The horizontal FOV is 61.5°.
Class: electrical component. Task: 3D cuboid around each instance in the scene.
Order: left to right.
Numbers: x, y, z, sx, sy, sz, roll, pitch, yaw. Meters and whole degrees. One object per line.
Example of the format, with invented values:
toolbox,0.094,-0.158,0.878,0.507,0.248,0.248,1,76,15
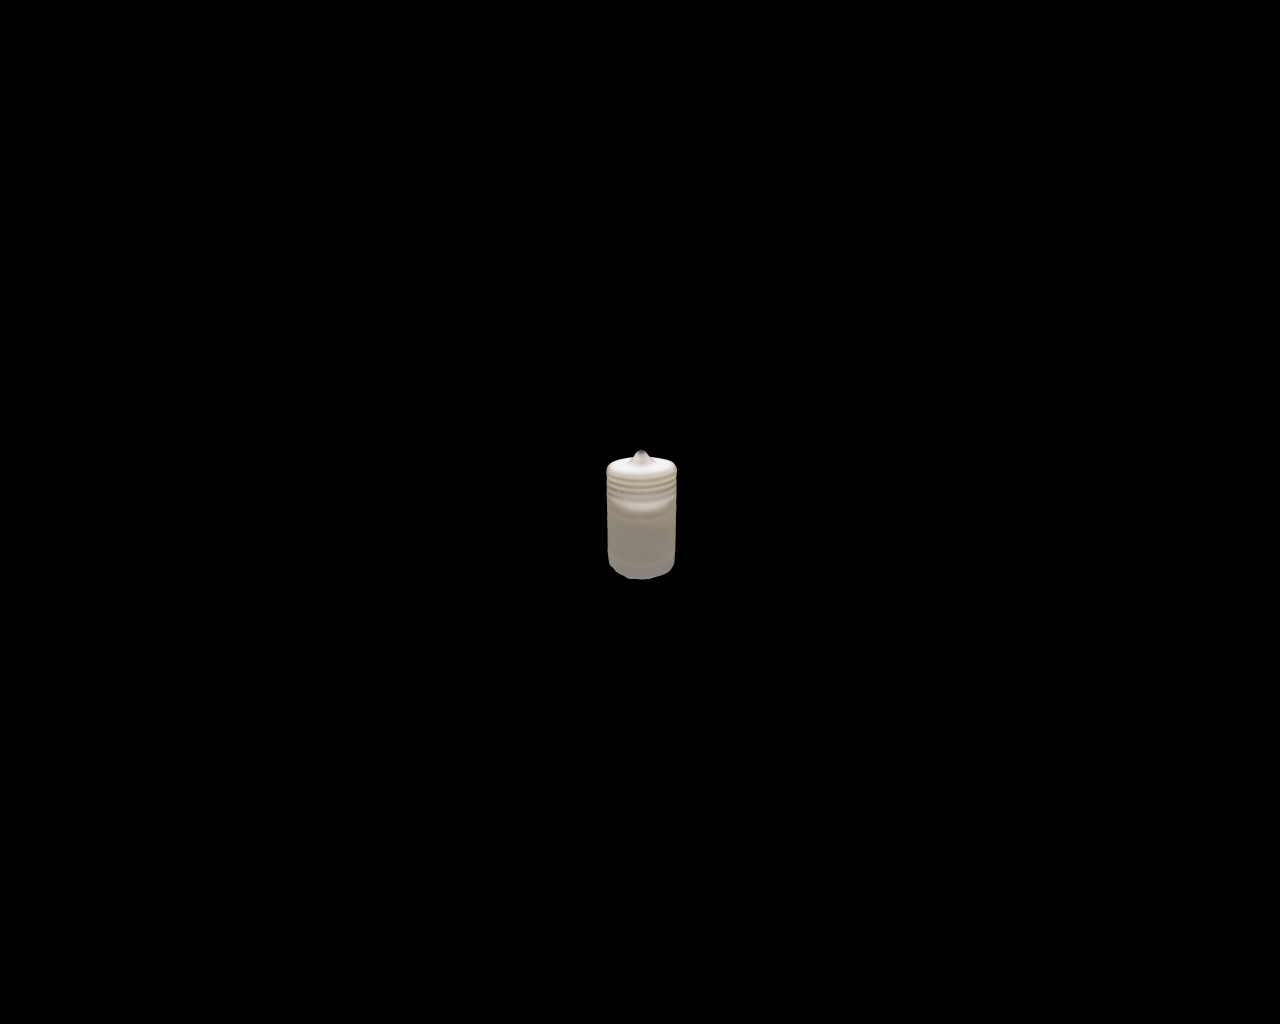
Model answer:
electrical component,0.001,-0.003,0.650,0.043,0.080,0.043,0,31,0
